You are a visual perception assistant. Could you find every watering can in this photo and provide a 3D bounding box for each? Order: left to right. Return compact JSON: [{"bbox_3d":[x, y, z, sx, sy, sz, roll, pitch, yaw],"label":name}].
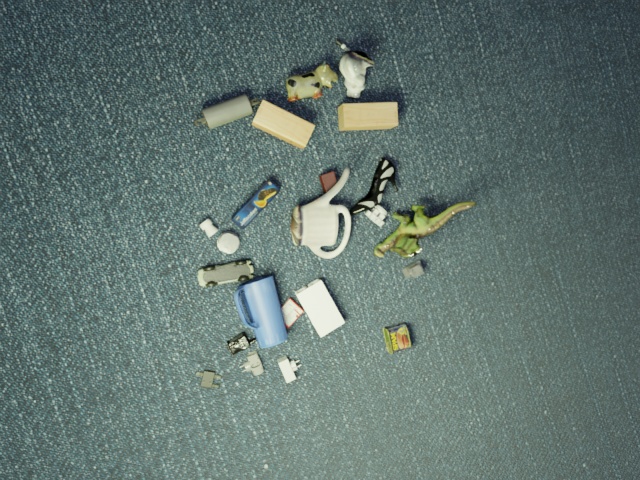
[{"bbox_3d":[0.006,-0.095,1.881,0.224,0.105,0.343,-1,107,-11],"label":"watering can"}]

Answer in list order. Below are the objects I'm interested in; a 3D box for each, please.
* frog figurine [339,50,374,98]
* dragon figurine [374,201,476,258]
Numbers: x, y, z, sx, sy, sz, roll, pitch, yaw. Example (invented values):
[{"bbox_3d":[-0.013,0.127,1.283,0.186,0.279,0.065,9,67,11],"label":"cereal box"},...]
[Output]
[{"bbox_3d":[0.119,-0.611,1.900,0.123,0.139,0.156,-5,131,-45],"label":"frog figurine"},{"bbox_3d":[0.361,-0.019,1.874,0.120,0.406,0.248,49,44,-25],"label":"dragon figurine"}]
